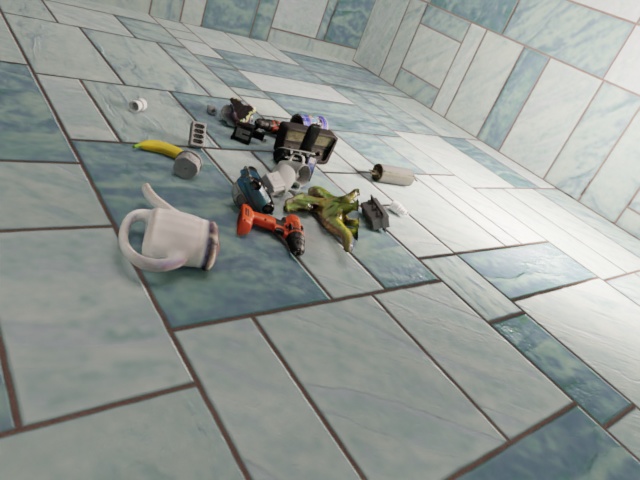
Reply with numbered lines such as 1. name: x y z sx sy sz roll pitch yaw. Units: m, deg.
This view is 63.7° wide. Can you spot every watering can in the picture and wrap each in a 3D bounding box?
1. watering can: -0.347 -0.032 1.218 0.224 0.102 0.355 14 30 -18

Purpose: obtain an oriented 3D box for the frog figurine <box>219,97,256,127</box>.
1. frog figurine: -0.340 -0.502 2.076 0.138 0.123 0.159 -5 1 -28

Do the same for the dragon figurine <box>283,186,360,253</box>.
1. dragon figurine: 0.005 -0.080 1.596 0.243 0.120 0.418 7 25 6
